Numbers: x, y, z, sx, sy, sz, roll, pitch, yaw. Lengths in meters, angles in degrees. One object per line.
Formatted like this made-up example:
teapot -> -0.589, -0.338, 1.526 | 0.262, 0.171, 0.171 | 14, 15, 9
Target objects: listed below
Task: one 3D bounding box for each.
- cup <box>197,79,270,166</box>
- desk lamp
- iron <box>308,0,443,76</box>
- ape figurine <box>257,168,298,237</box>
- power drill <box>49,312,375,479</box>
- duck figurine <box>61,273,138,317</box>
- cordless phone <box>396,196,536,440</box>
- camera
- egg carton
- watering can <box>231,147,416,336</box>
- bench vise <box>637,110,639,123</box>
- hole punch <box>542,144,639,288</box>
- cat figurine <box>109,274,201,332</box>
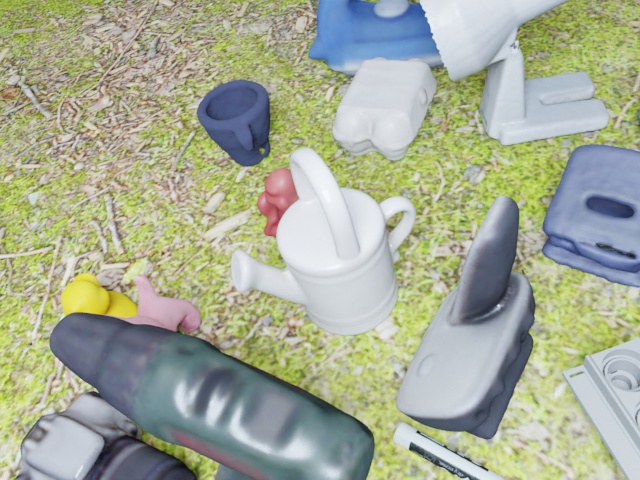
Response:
cup -> -0.095, -0.133, 0.726 | 0.091, 0.095, 0.117 | -23, 50, -3
desk lamp -> 0.213, -0.217, 0.631 | 0.203, 0.214, 0.118 | -9, 50, 9
iron -> 0.106, -0.319, 0.790 | 0.257, 0.142, 0.118 | 1, 52, 16
ape figurine -> -0.036, -0.044, 0.640 | 0.076, 0.092, 0.077 | -29, 50, -8
power drill -> -0.065, 0.142, 0.422 | 0.228, 0.209, 0.076 | 12, 56, 24
duck figurine -> -0.235, 0.081, 0.599 | 0.077, 0.086, 0.104 | -23, 50, -3
cordless phone -> 0.115, 0.062, 0.451 | 0.093, 0.185, 0.148 | 16, 58, 26
camera -> -0.183, 0.209, 0.471 | 0.136, 0.101, 0.143 | 13, 57, 24
egg carton -> 0.084, -0.169, 0.722 | 0.107, 0.069, 0.150 | 10, 55, 22
watering can -> 0.006, 0.003, 0.523 | 0.100, 0.194, 0.173 | 33, 66, 34
bench vise -> 0.433, -0.195, 0.548 | 0.207, 0.220, 0.121 | -16, 50, 3
hole punch -> 0.275, -0.024, 0.538 | 0.108, 0.091, 0.101 | 21, 60, 29
cat figurine -> -0.168, 0.092, 0.550 | 0.067, 0.118, 0.127 | -13, 50, 6
